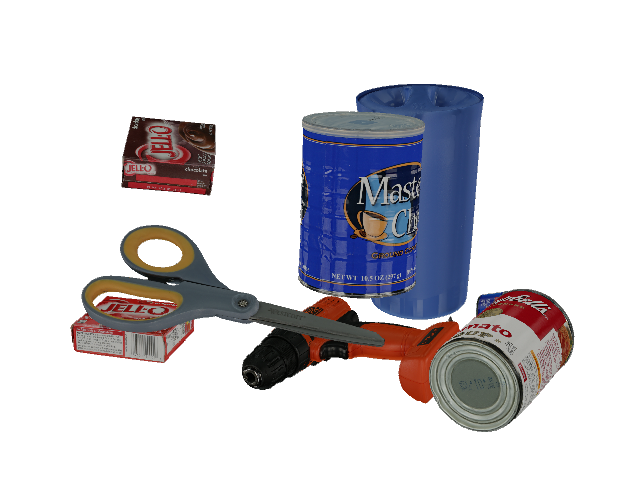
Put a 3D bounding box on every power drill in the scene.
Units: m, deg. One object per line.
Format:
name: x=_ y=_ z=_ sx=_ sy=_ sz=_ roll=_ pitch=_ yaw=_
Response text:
power drill: x=0.035 y=0.114 z=1.086 sx=0.188 sy=0.057 sz=0.184 roll=9 pitch=24 yaw=28

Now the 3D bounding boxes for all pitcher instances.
pitcher: x=0.112 y=-0.047 z=1.161 sx=0.149 sy=0.243 sz=0.145 roll=-6 pitch=22 yaw=-12

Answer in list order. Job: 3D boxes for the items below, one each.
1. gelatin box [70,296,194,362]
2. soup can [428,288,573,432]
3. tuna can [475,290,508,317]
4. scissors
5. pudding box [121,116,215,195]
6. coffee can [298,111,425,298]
gelatin box: x=-0.167 y=0.078 z=0.954 sx=0.089 sy=0.030 sz=0.073 roll=6 pitch=18 yaw=14
soup can: x=0.125 y=0.081 z=0.735 sx=0.069 sy=0.068 sz=0.102 roll=0 pitch=16 yaw=33
tuna can: x=0.214 y=0.105 z=1.286 sx=0.034 sy=0.086 sz=0.086 roll=-8 pitch=-3 yaw=21
scissors: x=-0.058 y=0.030 z=0.722 sx=0.201 sy=0.096 sz=0.016 roll=1 pitch=-40 yaw=0
pudding box: x=-0.154 y=-0.087 z=1.090 sx=0.090 sy=0.039 sz=0.113 roll=6 pitch=25 yaw=-8
coffee can: x=0.034 y=-0.033 z=0.906 sx=0.103 sy=0.140 sz=0.103 roll=2 pitch=15 yaw=-1
